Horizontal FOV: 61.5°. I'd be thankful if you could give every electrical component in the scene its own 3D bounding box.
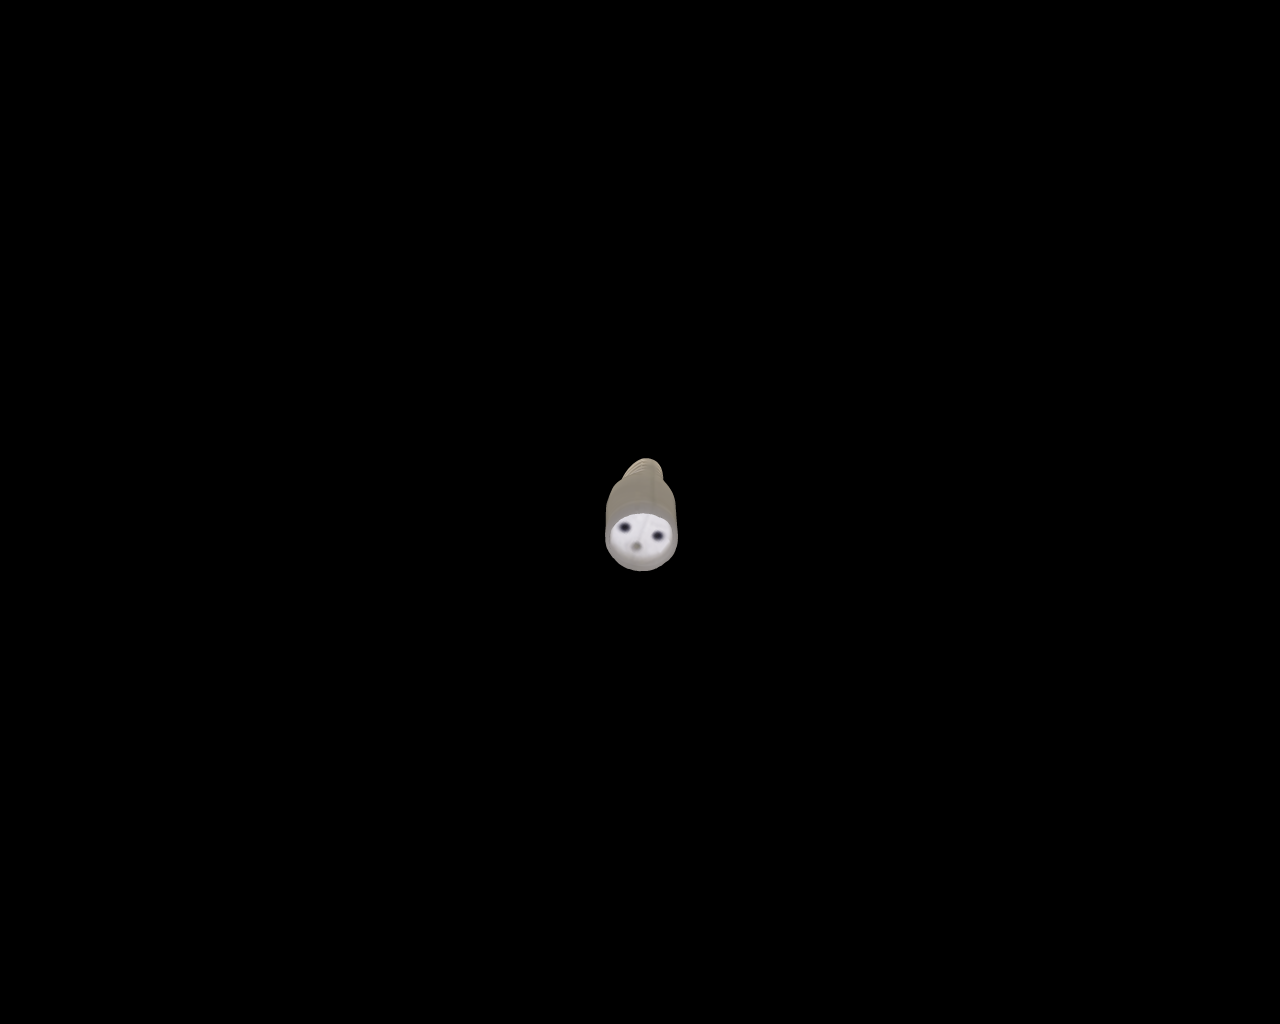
[{"bbox_3d":[0.001,-0.003,0.650,0.043,0.043,0.081,0,30,0],"label":"electrical component"}]
